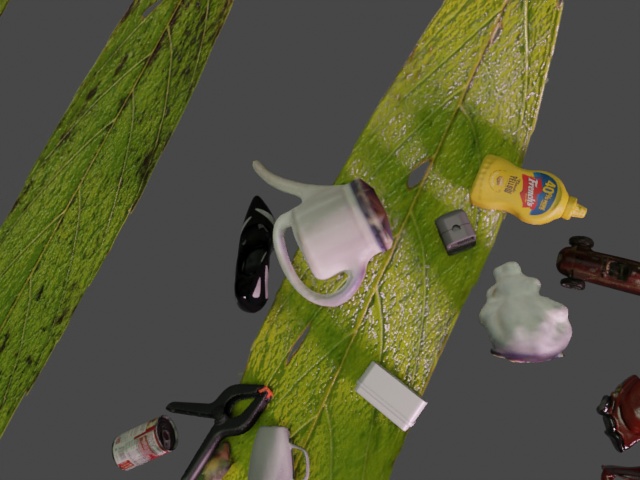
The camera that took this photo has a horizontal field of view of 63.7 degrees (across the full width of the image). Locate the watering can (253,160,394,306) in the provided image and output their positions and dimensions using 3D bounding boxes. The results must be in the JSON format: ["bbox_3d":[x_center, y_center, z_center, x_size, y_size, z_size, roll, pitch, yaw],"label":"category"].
[{"bbox_3d":[0.003,-0.050,0.991,0.224,0.103,0.353,-26,69,7],"label":"watering can"}]

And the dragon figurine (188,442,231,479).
[{"bbox_3d":[-0.219,0.572,0.894,0.243,0.121,0.415,8,74,36],"label":"dragon figurine"}]

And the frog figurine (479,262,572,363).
[{"bbox_3d":[0.333,0.115,0.844,0.137,0.123,0.160,-7,84,34],"label":"frog figurine"}]
